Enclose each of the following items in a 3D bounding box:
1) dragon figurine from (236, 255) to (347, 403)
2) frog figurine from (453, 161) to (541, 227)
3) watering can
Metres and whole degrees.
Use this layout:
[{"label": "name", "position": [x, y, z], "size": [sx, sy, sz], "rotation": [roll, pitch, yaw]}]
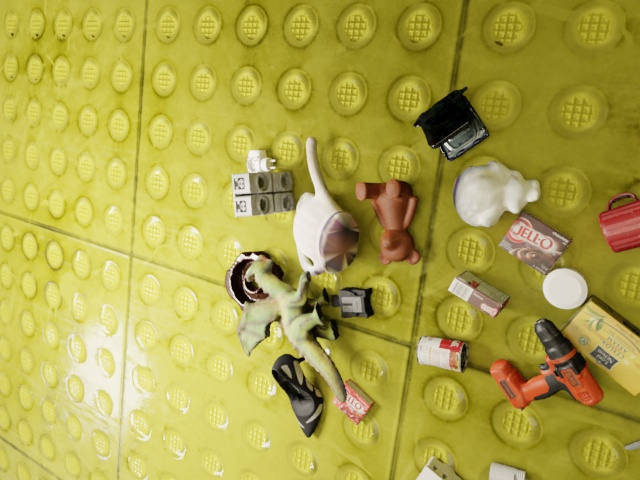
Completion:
[{"label": "dragon figurine", "position": [-0.090, 0.223, 1.300], "size": [0.242, 0.121, 0.416], "rotation": [-17, 73, 12]}, {"label": "frog figurine", "position": [0.362, -0.091, 1.061], "size": [0.160, 0.121, 0.138], "rotation": [12, 82, 40]}, {"label": "watering can", "position": [0.004, -0.063, 1.256], "size": [0.227, 0.104, 0.342], "rotation": [32, 122, 53]}]
